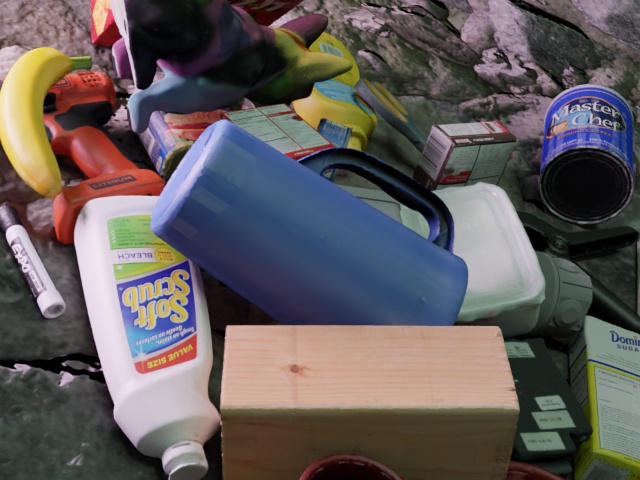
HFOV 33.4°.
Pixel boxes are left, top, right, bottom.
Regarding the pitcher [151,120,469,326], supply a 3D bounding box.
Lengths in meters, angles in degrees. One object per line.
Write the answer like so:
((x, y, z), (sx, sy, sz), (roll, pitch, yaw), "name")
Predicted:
((-0.006, 0.001, 0.869), (0.242, 0.145, 0.149), (33, 25, -14), "pitcher")

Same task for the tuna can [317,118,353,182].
((0.002, -0.076, 1.050), (0.033, 0.086, 0.086), (20, 39, -2), "tuna can")

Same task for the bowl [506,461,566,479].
((0.150, 0.245, 0.786), (0.162, 0.055, 0.162), (14, 40, -12), "bowl")

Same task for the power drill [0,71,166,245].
((-0.239, -0.081, 0.958), (0.184, 0.057, 0.188), (-16, 54, -35), "power drill")

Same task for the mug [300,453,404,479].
((0.004, 0.204, 0.738), (0.117, 0.082, 0.093), (22, 39, -2), "mug")

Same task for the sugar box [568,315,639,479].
((0.275, 0.152, 0.962), (0.093, 0.048, 0.176), (20, 36, -4), "sugar box")

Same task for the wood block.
((0.033, 0.123, 0.788), (0.206, 0.090, 0.091), (1, 37, -2), "wood block")

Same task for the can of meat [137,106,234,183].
((-0.124, -0.102, 1.041), (0.101, 0.058, 0.084), (-8, 52, -33), "can of meat")

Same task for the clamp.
((0.244, 0.024, 1.097), (0.210, 0.036, 0.164), (13, 40, -9), "clamp")

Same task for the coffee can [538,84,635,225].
((0.304, -0.099, 1.213), (0.103, 0.103, 0.140), (22, 39, -2), "coffee can")

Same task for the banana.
((-0.243, -0.112, 0.920), (0.069, 0.037, 0.198), (7, 44, -8), "banana")

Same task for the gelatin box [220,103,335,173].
((-0.040, -0.089, 0.976), (0.073, 0.030, 0.089), (-15, 44, -36), "gelatin box")

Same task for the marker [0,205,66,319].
((-0.240, 0.015, 0.879), (0.020, 0.020, 0.121), (-10, 50, -35), "marker")

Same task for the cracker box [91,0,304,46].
((-0.128, -0.253, 1.095), (0.163, 0.214, 0.072), (0, 83, -28), "cracker box")

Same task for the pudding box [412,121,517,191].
((0.140, -0.064, 1.084), (0.089, 0.114, 0.039), (-8, 44, -34), "pudding box")

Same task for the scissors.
((0.113, -0.108, 1.168), (0.201, 0.016, 0.096), (42, 18, -15), "scissors")

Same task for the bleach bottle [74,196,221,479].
((-0.125, 0.075, 0.838), (0.102, 0.068, 0.251), (0, 47, -27), "bleach bottle")

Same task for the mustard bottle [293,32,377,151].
((0.013, -0.151, 1.160), (0.096, 0.058, 0.192), (18, 37, -33), "mustard bottle")
